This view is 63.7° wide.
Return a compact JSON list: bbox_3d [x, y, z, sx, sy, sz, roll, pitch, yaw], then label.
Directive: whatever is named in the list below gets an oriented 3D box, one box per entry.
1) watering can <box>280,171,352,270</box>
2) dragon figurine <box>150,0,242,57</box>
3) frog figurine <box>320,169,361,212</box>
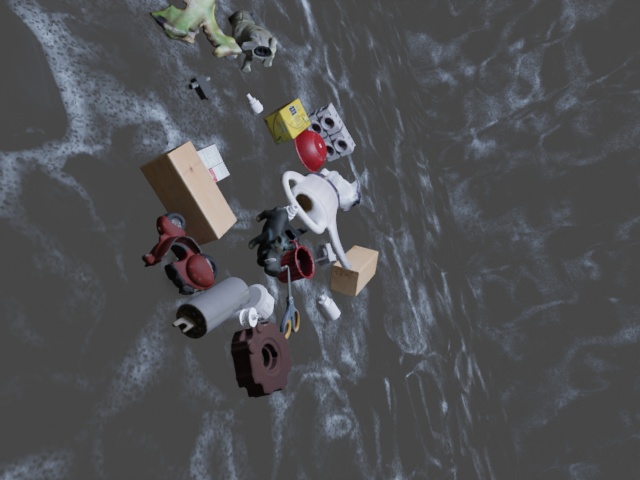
[{"bbox_3d":[0.005,-0.080,1.598,0.345,0.103,0.229,52,31,-10],"label":"watering can"},{"bbox_3d":[-0.358,-0.628,1.325,0.405,0.121,0.248,34,53,-38],"label":"dragon figurine"},{"bbox_3d":[0.054,-0.173,1.805,0.159,0.120,0.140,17,61,-15],"label":"frog figurine"}]
